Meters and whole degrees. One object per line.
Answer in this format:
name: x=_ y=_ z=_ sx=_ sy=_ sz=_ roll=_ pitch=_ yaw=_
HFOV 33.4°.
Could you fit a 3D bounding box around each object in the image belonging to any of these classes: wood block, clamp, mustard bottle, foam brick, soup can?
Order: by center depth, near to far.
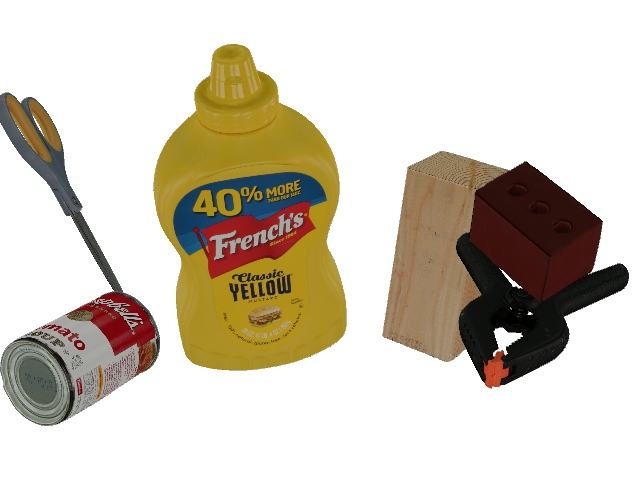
mustard bottle: x=-0.037 y=-0.016 z=0.564 sx=0.096 sy=0.192 sz=0.058 roll=-8 pitch=40 yaw=-5
foam brick: x=0.151 y=-0.006 z=0.753 sx=0.052 sy=0.051 sz=0.078 roll=-29 pitch=54 yaw=-24
soup can: x=-0.176 y=0.086 z=0.785 sx=0.069 sy=0.068 sz=0.102 roll=0 pitch=16 yaw=30
clamp: x=0.171 y=0.058 z=0.958 sx=0.165 sy=0.036 sz=0.209 roll=16 pitch=34 yaw=24
wood block: x=0.141 y=0.017 z=1.194 sx=0.090 sy=0.206 sz=0.090 roll=20 pitch=26 yaw=27

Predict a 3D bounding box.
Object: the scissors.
scissors: x=-0.223 y=-0.047 z=0.943 sx=0.016 sy=0.201 sz=0.096 roll=-26 pitch=23 yaw=9
